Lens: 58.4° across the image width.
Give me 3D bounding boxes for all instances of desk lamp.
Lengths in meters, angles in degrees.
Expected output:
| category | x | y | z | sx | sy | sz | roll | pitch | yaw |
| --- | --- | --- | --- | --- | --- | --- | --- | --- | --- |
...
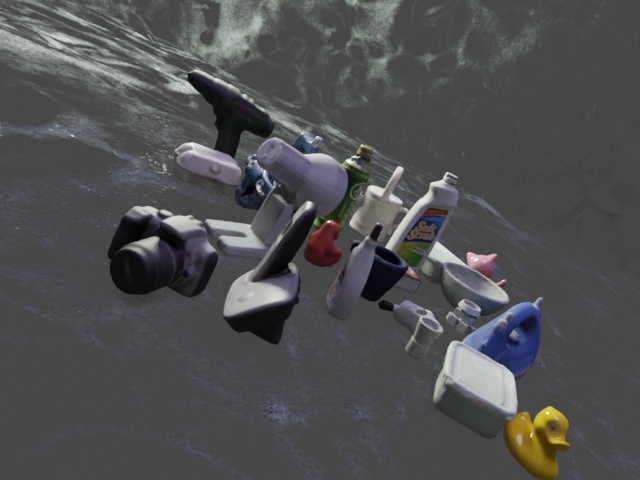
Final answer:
| category | x | y | z | sx | sy | sz | roll | pitch | yaw |
| --- | --- | --- | --- | --- | --- | --- | --- | --- | --- |
| desk lamp | -0.071 | -0.074 | 1.043 | 0.204 | 0.213 | 0.117 | 7 | 26 | -45 |

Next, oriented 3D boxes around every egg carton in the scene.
| category | x | y | z | sx | sy | sz | roll | pitch | yaw |
| --- | --- | --- | --- | --- | --- | --- | --- | --- | --- |
| egg carton | -0.247 | -0.159 | 1.265 | 0.151 | 0.069 | 0.107 | 16 | 21 | -29 |

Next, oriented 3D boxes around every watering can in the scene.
| category | x | y | z | sx | sy | sz | roll | pitch | yaw |
| --- | --- | --- | --- | --- | --- | --- | --- | --- | --- |
| watering can | 0.154 | -0.104 | 1.466 | 0.173 | 0.194 | 0.101 | 22 | 19 | -14 |

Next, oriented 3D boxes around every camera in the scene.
| category | x | y | z | sx | sy | sz | roll | pitch | yaw |
| --- | --- | --- | --- | --- | --- | --- | --- | --- | --- |
| camera | -0.226 | 0.012 | 0.776 | 0.143 | 0.101 | 0.137 | 31 | 18 | 12 |

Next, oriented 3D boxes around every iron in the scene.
| category | x | y | z | sx | sy | sz | roll | pitch | yaw |
| --- | --- | --- | --- | --- | --- | --- | --- | --- | --- |
| iron | 0.339 | 0.174 | 1.047 | 0.118 | 0.141 | 0.259 | 37 | 21 | 29 |

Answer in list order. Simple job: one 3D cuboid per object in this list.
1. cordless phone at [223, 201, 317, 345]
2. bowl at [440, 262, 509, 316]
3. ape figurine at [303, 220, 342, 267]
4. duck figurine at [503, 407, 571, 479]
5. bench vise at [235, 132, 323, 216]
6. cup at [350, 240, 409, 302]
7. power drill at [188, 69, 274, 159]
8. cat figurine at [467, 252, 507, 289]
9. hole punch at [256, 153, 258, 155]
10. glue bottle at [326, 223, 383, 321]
| category | x | y | z | sx | sy | sz | roll | pitch | yaw |
| --- | --- | --- | --- | --- | --- | --- | --- | --- | --- |
| cordless phone | -0.059 | 0.037 | 0.803 | 0.094 | 0.185 | 0.147 | 23 | 18 | -12 |
| bowl | 0.334 | 0.122 | 1.289 | 0.167 | 0.074 | 0.167 | 24 | 18 | -8 |
| ape figurine | 0.010 | 0.004 | 1.138 | 0.076 | 0.092 | 0.077 | 6 | 27 | -47 |
| duck figurine | 0.317 | 0.278 | 0.821 | 0.078 | 0.086 | 0.104 | 20 | 19 | -19 |
| bench vise | -0.089 | -0.141 | 1.193 | 0.207 | 0.219 | 0.122 | 33 | 19 | 20 |
| cup | 0.097 | 0.062 | 1.095 | 0.117 | 0.095 | 0.092 | 30 | 18 | 10 |
| power drill | -0.232 | -0.264 | 1.350 | 0.230 | 0.208 | 0.075 | 17 | 20 | -28 |
| cat figurine | 0.403 | 0.089 | 1.403 | 0.067 | 0.117 | 0.127 | 13 | 23 | -36 |
| hole punch | -0.116 | -0.151 | 1.389 | 0.101 | 0.091 | 0.108 | 14 | 22 | -34 |
| glue bottle | 0.062 | 0.047 | 0.962 | 0.037 | 0.173 | 0.078 | 21 | 19 | -15 |
